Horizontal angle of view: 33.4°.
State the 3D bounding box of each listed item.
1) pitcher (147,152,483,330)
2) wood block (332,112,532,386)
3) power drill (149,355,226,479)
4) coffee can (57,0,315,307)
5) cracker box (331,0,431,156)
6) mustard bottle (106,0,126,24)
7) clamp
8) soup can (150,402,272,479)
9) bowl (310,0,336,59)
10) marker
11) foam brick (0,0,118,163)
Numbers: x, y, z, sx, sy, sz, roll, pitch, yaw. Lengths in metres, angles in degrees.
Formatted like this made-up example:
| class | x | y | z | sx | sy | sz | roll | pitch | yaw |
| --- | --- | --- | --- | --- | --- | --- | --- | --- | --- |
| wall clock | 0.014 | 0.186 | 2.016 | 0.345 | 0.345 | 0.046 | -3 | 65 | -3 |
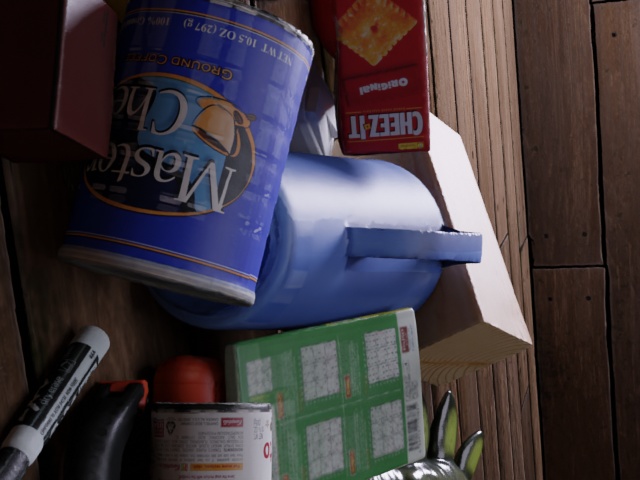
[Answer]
| class | x | y | z | sx | sy | sz | roll | pitch | yaw |
| --- | --- | --- | --- | --- | --- | --- | --- | --- | --- |
| pitcher | -0.005 | 0.001 | 0.716 | 0.145 | 0.149 | 0.242 | 51 | 19 | 17 |
| wood block | 0.086 | 0.002 | 0.873 | 0.090 | 0.090 | 0.206 | 27 | 42 | -51 |
| power drill | -0.057 | 0.169 | 0.698 | 0.187 | 0.057 | 0.184 | 22 | 70 | -72 |
| coffee can | -0.068 | -0.045 | 0.555 | 0.102 | 0.103 | 0.140 | 32 | 70 | -69 |
| cracker box | 0.037 | -0.188 | 0.771 | 0.164 | 0.072 | 0.214 | -87 | 173 | -66 |
| mustard bottle | -0.090 | -0.181 | 0.631 | 0.096 | 0.058 | 0.191 | 2 | 86 | -54 |
| clamp | -0.113 | 0.157 | 0.550 | 0.120 | 0.039 | 0.171 | 90 | 8 | -47 |
| soup can | -0.060 | 0.139 | 0.576 | 0.068 | 0.069 | 0.102 | 25 | 64 | -71 |
| bowl | 0.033 | -0.232 | 1.026 | 0.162 | 0.055 | 0.162 | 7 | 90 | -67 |
| marker | -0.135 | 0.084 | 0.521 | 0.121 | 0.020 | 0.020 | -67 | 149 | -55 |
| foam brick | -0.131 | -0.079 | 0.502 | 0.053 | 0.051 | 0.078 | 38 | 52 | -69 |
